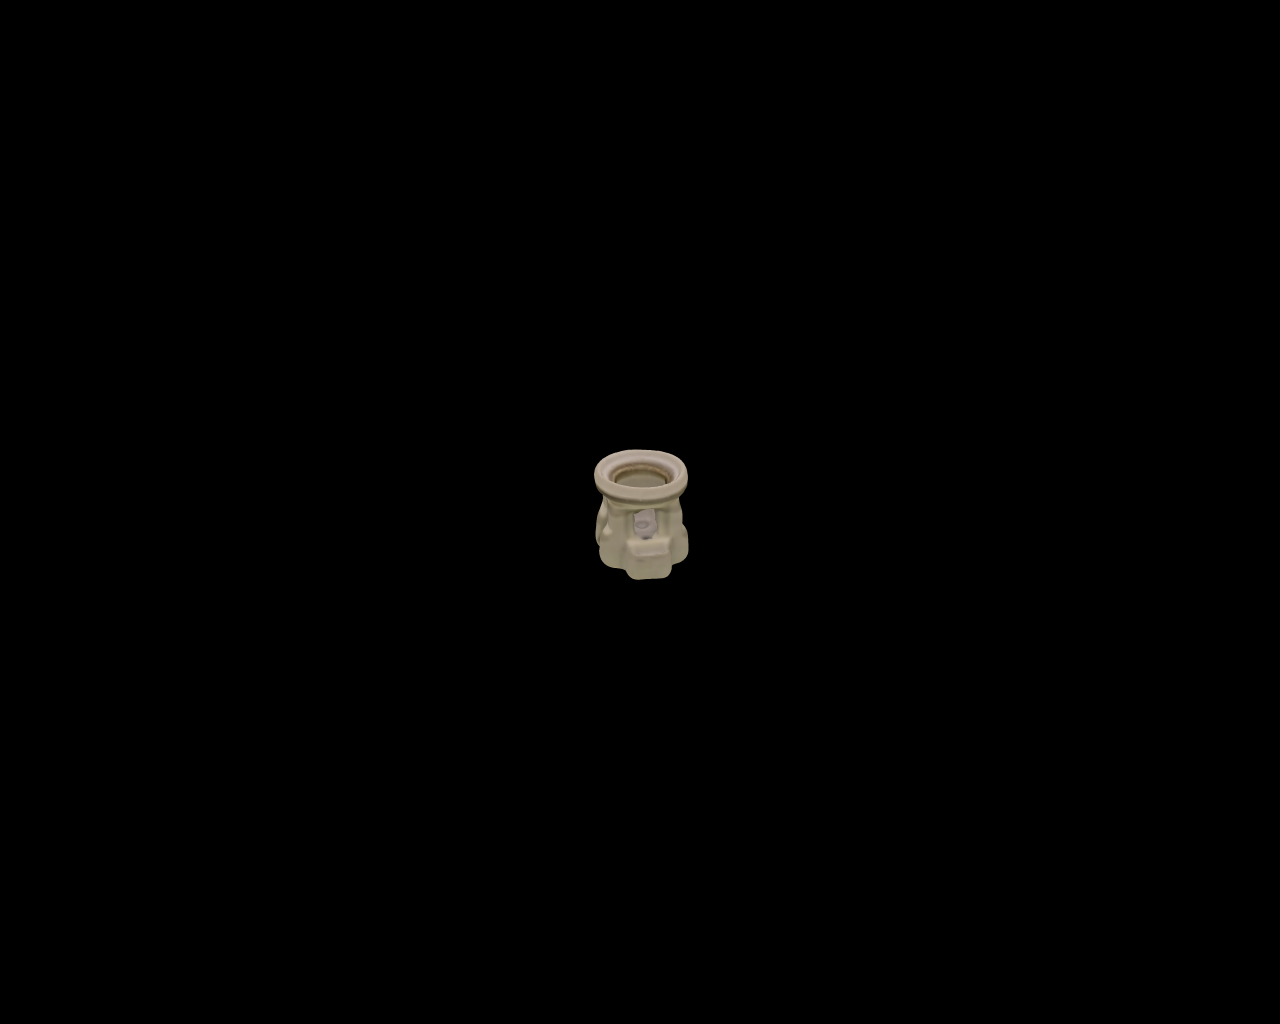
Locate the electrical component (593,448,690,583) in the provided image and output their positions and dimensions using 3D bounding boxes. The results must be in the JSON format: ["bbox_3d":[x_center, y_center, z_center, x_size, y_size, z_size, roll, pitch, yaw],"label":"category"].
[{"bbox_3d":[0.001,-0.003,0.650,0.058,0.056,0.078,-4,30,-6],"label":"electrical component"}]
